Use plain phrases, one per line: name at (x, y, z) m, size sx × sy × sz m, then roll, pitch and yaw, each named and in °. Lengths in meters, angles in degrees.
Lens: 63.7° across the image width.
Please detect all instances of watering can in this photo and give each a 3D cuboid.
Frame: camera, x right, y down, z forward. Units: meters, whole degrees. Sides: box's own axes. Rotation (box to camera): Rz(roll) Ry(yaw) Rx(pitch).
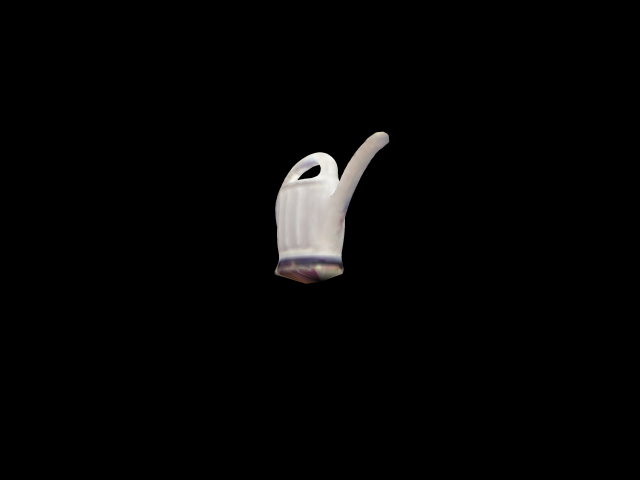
watering can at (0.003, -0.043, 0.850) m, size 0.104 × 0.226 × 0.345 m, roll 5°, pitch -10°, yaw -28°
